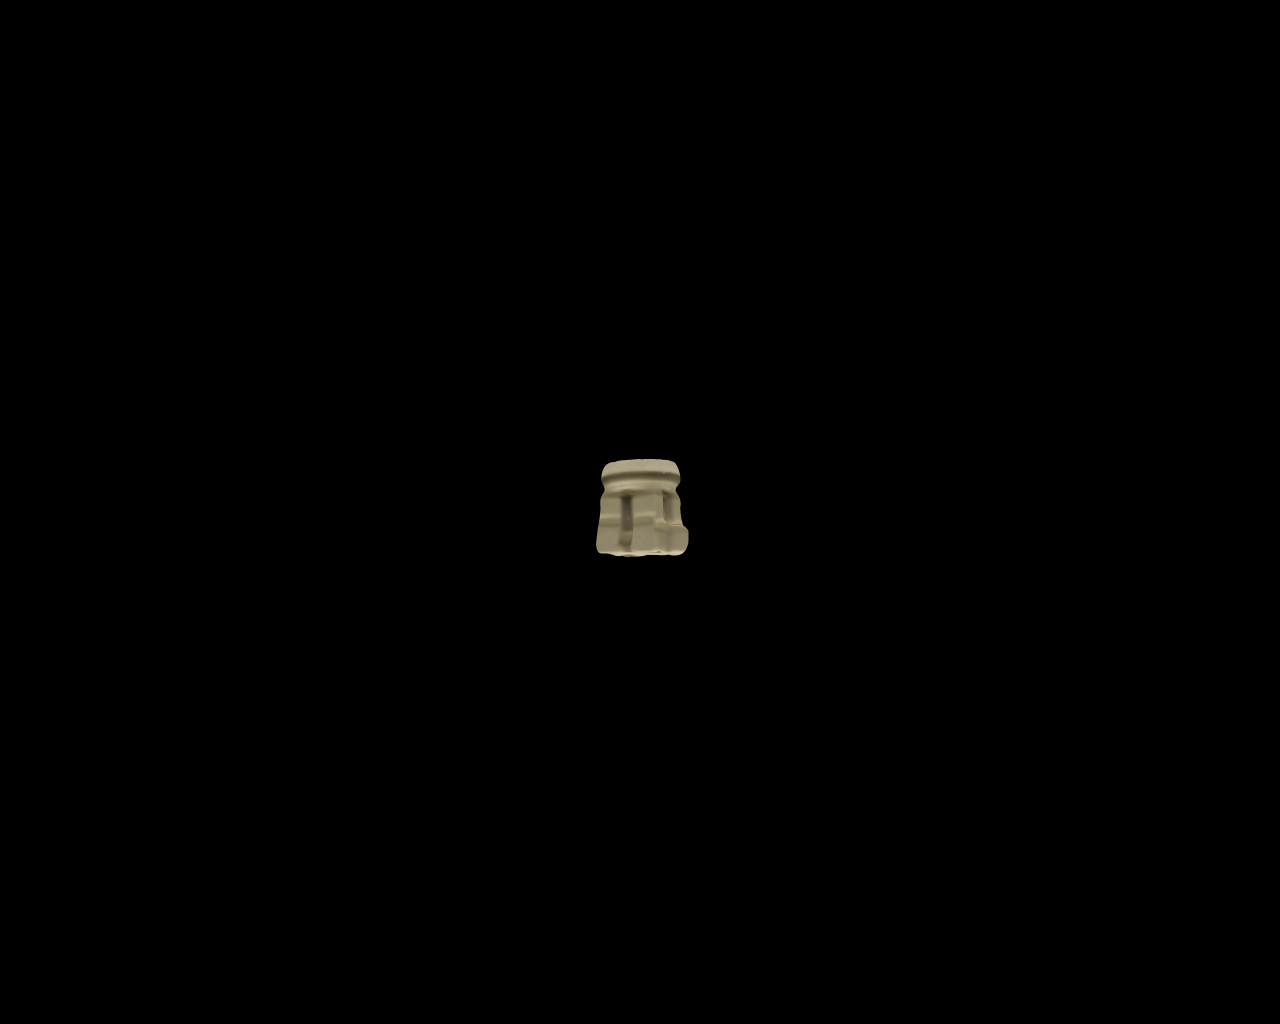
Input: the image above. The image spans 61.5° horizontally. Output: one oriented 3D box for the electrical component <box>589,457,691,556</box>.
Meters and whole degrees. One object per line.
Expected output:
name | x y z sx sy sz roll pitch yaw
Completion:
electrical component | 0.001 -0.003 0.650 0.066 0.055 0.048 -4 -7 29
